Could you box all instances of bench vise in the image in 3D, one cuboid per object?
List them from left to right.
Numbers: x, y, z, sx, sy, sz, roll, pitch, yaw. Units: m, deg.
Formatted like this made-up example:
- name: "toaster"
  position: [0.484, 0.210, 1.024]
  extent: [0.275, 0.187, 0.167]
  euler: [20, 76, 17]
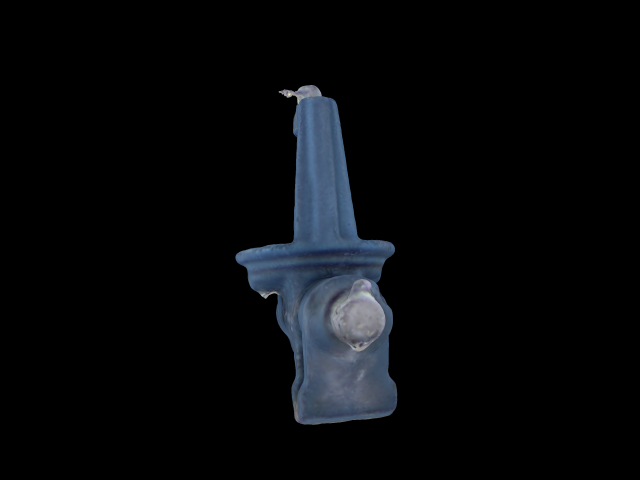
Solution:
- name: "bench vise"
  position: [0.014, 0.000, 0.406]
  extent: [0.122, 0.220, 0.206]
  euler: [-6, 13, -28]
